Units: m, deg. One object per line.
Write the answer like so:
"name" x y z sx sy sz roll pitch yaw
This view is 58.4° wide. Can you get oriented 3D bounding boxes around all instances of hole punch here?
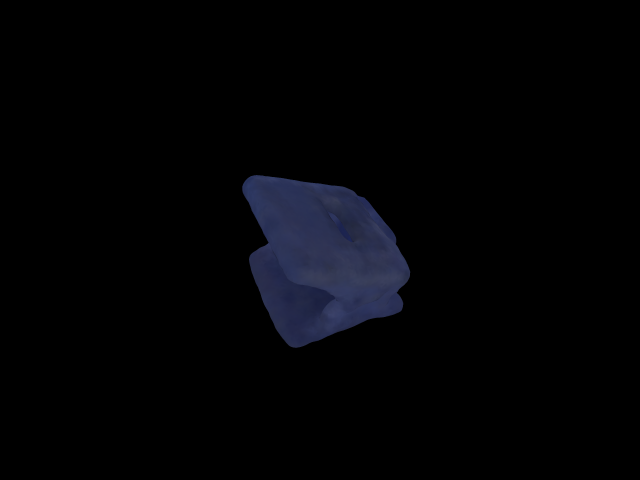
"hole punch" 0.004 0.001 0.400 0.101 0.091 0.108 -17 48 -16
